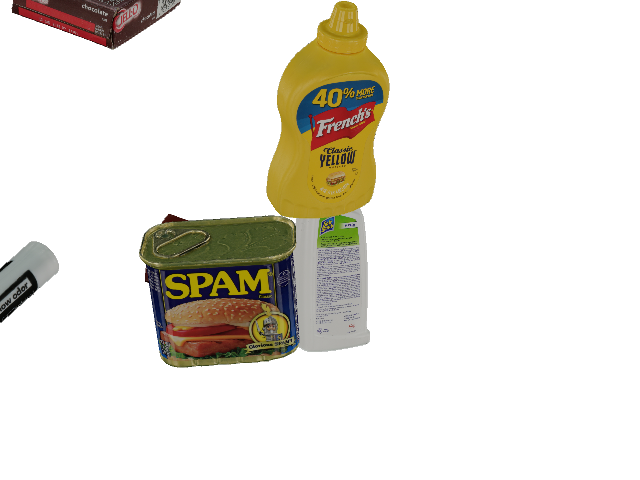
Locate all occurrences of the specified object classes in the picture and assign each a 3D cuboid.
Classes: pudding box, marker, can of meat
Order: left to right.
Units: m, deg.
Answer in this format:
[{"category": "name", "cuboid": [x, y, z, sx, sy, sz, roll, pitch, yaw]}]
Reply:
[{"category": "marker", "cuboid": [-0.159, 0.042, 0.460, 0.020, 0.020, 0.121, 0, 36, 39]}, {"category": "pudding box", "cuboid": [-0.168, -0.194, 0.821, 0.090, 0.039, 0.113, 22, 34, 12]}, {"category": "can of meat", "cuboid": [-0.064, 0.035, 0.715, 0.102, 0.084, 0.057, -3, 29, 0]}]

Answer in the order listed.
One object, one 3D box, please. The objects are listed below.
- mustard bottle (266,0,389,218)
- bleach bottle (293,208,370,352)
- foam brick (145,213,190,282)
[{"category": "mustard bottle", "cuboid": [0.010, -0.111, 0.905, 0.096, 0.192, 0.058, -8, 39, -21]}, {"category": "bleach bottle", "cuboid": [0.017, 0.005, 1.288, 0.102, 0.251, 0.068, -6, 19, -30]}, {"category": "foam brick", "cuboid": [-0.123, 0.018, 1.025, 0.078, 0.051, 0.053, 18, 34, 7]}]
